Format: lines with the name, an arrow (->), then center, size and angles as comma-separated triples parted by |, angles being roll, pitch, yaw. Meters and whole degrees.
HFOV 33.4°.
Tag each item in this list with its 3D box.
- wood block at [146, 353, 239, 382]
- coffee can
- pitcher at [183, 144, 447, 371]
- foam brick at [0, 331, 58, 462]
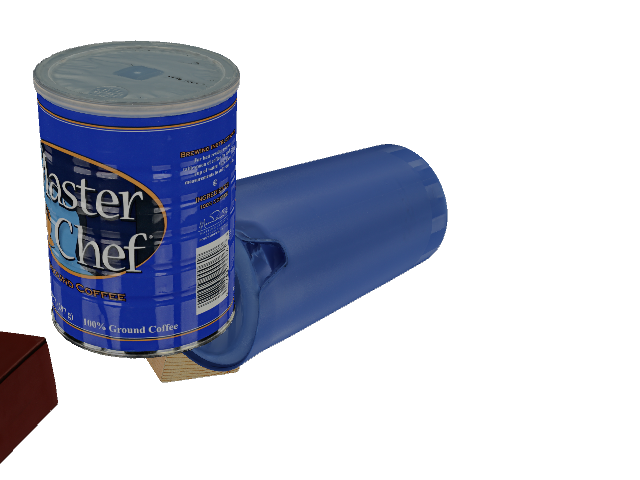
wood block -> -0.157, 0.041, 1.092 | 0.090, 0.091, 0.206 | -3, 34, -35
coffee can -> -0.095, -0.024, 0.566 | 0.103, 0.140, 0.103 | 2, 27, -1
pitcher -> -0.019, 0.003, 0.849 | 0.149, 0.145, 0.242 | 34, 38, 32
foam brick -> -0.213, 0.100, 0.679 | 0.053, 0.051, 0.078 | 6, 29, 22
